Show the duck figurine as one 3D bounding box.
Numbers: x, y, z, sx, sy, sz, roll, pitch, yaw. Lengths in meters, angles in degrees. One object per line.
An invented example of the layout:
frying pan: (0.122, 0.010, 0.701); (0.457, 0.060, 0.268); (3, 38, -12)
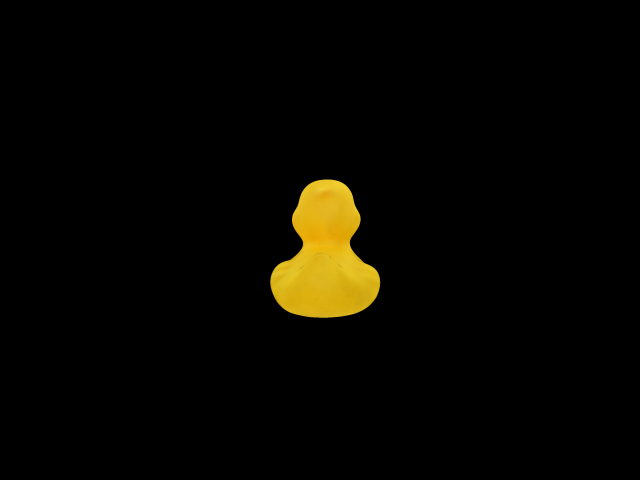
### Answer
duck figurine: (0.004, 0.001, 0.400); (0.077, 0.086, 0.104); (1, 11, 4)
